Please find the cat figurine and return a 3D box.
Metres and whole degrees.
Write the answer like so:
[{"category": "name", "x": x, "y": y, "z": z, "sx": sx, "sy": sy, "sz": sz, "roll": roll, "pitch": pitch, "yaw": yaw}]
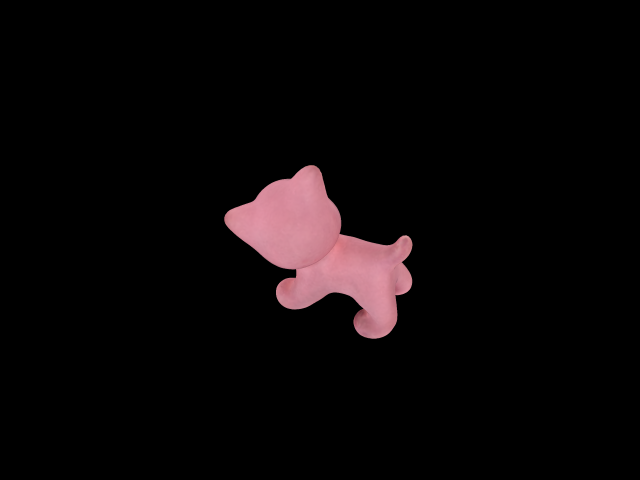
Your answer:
[{"category": "cat figurine", "x": 0.004, "y": 0.001, "z": 0.400, "sx": 0.127, "sy": 0.118, "sz": 0.067, "roll": 15, "pitch": 54, "yaw": 12}]
